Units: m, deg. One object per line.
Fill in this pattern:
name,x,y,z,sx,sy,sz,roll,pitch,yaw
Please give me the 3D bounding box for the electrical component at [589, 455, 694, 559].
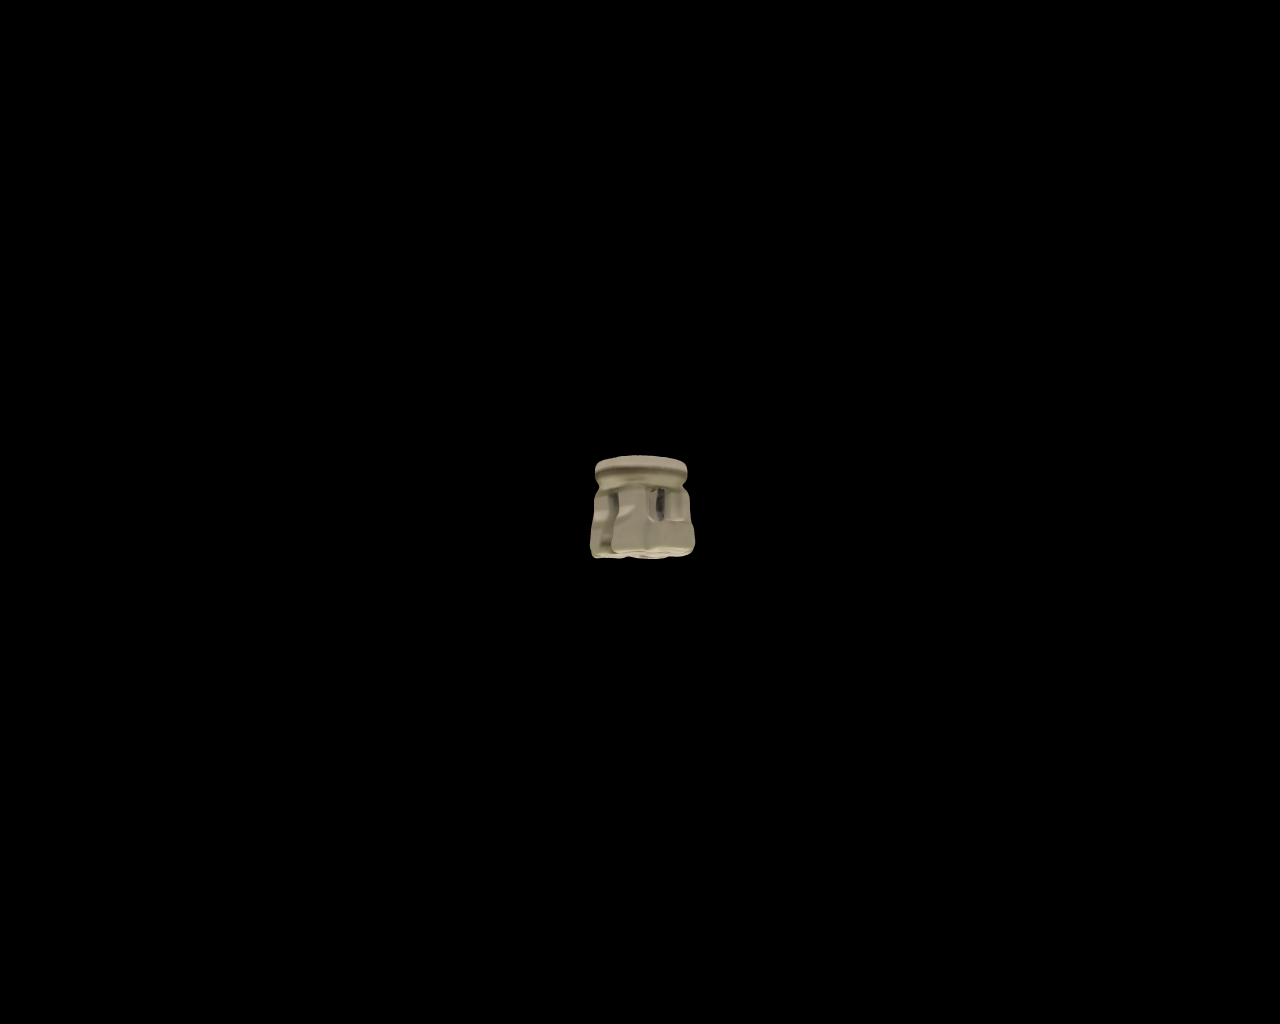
electrical component,0.001,-0.003,0.650,0.058,0.057,0.078,5,-8,-35
